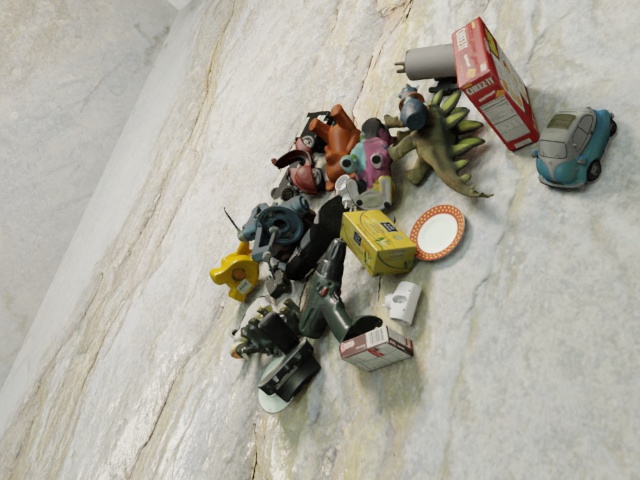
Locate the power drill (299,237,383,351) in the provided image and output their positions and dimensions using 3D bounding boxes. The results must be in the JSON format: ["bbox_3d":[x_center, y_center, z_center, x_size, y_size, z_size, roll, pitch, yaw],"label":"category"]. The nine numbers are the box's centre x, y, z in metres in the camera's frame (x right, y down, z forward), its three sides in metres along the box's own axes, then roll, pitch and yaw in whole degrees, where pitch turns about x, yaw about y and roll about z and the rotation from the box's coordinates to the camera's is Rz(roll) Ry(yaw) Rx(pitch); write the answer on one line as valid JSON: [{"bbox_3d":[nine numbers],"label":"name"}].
[{"bbox_3d":[0.041,0.134,1.138,0.208,0.086,0.232,41,113,44],"label":"power drill"}]

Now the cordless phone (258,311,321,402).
[{"bbox_3d":[-0.094,0.244,1.137,0.146,0.184,0.089,-44,40,-11],"label":"cordless phone"}]

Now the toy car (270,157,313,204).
[{"bbox_3d":[-0.081,-0.178,1.561,0.074,0.056,0.201,6,66,56],"label":"toy car"}]

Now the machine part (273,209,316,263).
[{"bbox_3d":[-0.086,-0.026,1.451,0.179,0.056,0.179,-27,47,33],"label":"machine part"}]

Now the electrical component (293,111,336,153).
[{"bbox_3d":[-0.003,-0.316,1.577,0.134,0.058,0.115,16,77,52],"label":"electrical component"}]

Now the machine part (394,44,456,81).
[{"bbox_3d":[0.292,-0.423,1.272,0.243,0.079,0.079,3,64,30],"label":"machine part"}]

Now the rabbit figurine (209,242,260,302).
[{"bbox_3d":[-0.234,0.070,1.500,0.162,0.122,0.173,-57,18,-6],"label":"rabbit figurine"}]

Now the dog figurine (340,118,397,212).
[{"bbox_3d":[0.135,-0.187,1.295,0.109,0.191,0.219,-8,26,23],"label":"dog figurine"}]

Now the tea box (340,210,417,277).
[{"bbox_3d":[0.121,0.003,1.155,0.170,0.098,0.068,-130,39,-51],"label":"tea box"}]

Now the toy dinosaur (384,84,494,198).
[{"bbox_3d":[0.254,-0.221,1.184,0.198,0.105,0.472,-33,42,26],"label":"toy dinosaur"}]

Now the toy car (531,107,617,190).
[{"bbox_3d":[0.443,-0.176,0.946,0.109,0.102,0.161,26,86,52],"label":"toy car"}]

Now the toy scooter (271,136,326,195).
[{"bbox_3d":[-0.062,-0.196,1.479,0.135,0.075,0.184,-14,68,2],"label":"toy scooter"}]

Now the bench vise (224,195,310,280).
[{"bbox_3d":[-0.133,-0.019,1.342,0.224,0.128,0.241,-15,34,17],"label":"bench vise"}]

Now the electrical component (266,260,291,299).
[{"bbox_3d":[-0.112,0.103,1.389,0.078,0.045,0.102,-41,35,17],"label":"electrical component"}]

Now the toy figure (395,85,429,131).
[{"bbox_3d":[0.201,-0.291,1.178,0.154,0.064,0.057,-87,0,-53],"label":"toy figure"}]

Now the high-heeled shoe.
[{"bbox_3d":[-0.003,-0.004,1.358,0.249,0.086,0.145,-54,2,-27],"label":"high-heeled shoe"}]

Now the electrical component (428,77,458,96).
[{"bbox_3d":[0.311,-0.382,1.311,0.094,0.021,0.063,11,71,51],"label":"electrical component"}]

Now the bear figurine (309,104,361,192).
[{"bbox_3d":[0.040,-0.236,1.415,0.120,0.131,0.196,-23,42,38],"label":"bear figurine"}]

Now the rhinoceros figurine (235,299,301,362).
[{"bbox_3d":[-0.118,0.217,1.271,0.190,0.112,0.073,-27,12,13],"label":"rhinoceros figurine"}]

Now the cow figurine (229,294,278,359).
[{"bbox_3d":[-0.176,0.216,1.358,0.167,0.068,0.098,-49,32,3],"label":"cow figurine"}]
